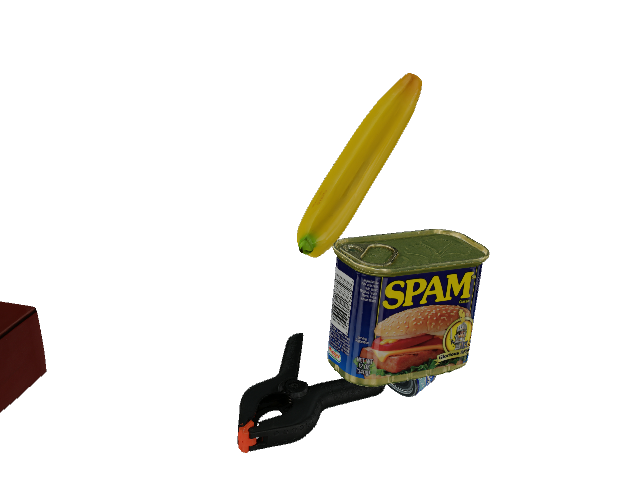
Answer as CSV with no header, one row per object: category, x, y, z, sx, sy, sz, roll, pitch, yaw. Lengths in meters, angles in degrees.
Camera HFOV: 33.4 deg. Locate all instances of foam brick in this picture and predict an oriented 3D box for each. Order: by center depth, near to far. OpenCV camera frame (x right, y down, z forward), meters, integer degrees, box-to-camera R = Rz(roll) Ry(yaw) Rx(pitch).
foam brick,-0.229,0.081,0.711,0.053,0.051,0.078,7,29,23

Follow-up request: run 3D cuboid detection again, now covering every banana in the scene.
banana,0.030,-0.055,0.903,0.037,0.197,0.070,36,-24,-12

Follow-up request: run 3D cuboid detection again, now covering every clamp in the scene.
clamp,-0.030,0.151,1.076,0.171,0.039,0.120,-24,35,-39

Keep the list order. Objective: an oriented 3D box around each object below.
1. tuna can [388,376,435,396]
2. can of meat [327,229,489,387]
tuna can,0.095,0.143,1.271,0.033,0.086,0.086,-36,17,-26
can of meat,0.056,0.043,0.704,0.101,0.084,0.058,-6,23,-29
